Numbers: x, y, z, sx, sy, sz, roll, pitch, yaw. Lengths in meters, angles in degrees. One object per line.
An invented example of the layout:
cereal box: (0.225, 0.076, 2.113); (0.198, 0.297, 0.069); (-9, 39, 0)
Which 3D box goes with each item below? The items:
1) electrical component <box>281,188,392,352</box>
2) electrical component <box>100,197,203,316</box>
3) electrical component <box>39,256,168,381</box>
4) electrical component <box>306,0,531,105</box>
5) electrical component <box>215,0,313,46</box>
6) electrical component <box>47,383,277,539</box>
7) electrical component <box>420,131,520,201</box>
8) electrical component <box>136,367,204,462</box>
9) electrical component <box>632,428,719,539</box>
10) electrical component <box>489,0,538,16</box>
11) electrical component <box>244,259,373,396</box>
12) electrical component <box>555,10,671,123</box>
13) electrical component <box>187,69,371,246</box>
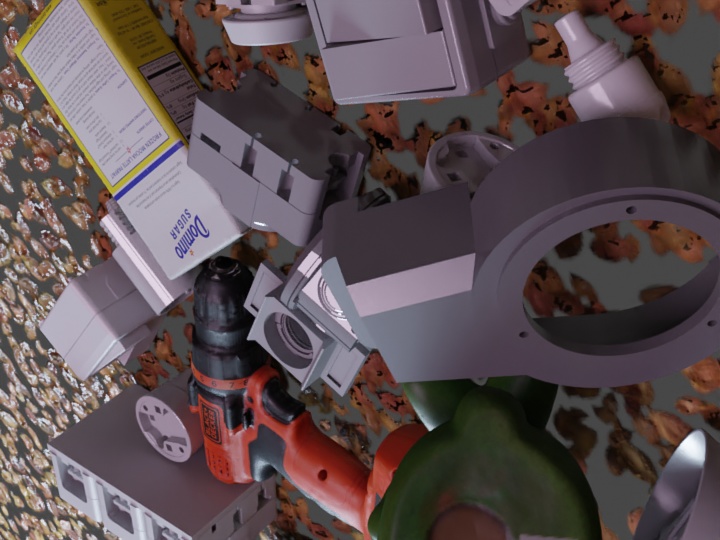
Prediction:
electrical component: (0.000, 0.000, 0.571); (0.051, 0.080, 0.080); (41, 138, 6)
electrical component: (-0.141, -0.015, 0.716); (0.081, 0.043, 0.043); (53, 139, 1)
electrical component: (-0.181, 0.036, 0.773); (0.061, 0.062, 0.096); (51, 139, 3)
electrical component: (0.028, -0.112, 0.482); (0.096, 0.061, 0.061); (4, 119, 41)
electrical component: (-0.047, -0.144, 0.542); (0.066, 0.048, 0.055); (12, 116, 37)
electrical component: (-0.146, 0.159, 0.803); (0.150, 0.089, 0.061); (23, 130, 30)
electrical component: (0.054, -0.031, 0.519); (0.055, 0.055, 0.047); (35, 139, 19)
electrical component: (-0.126, 0.103, 0.779); (0.055, 0.047, 0.055); (23, 130, 30)
electrical component: (0.157, 0.133, 0.506); (0.064, 0.099, 0.099); (38, 137, 8)
electrical component: (0.057, -0.155, 0.430); (0.089, 0.056, 0.050); (54, 139, -1)
electrical component: (-0.024, 0.028, 0.622); (0.081, 0.064, 0.042); (41, 136, 13)
electrical component: (0.103, -0.081, 0.455); (0.035, 0.035, 0.061); (-29, 93, 48)
electrical component: (-0.047, -0.060, 0.594); (0.089, 0.050, 0.055); (36, 135, 19)
